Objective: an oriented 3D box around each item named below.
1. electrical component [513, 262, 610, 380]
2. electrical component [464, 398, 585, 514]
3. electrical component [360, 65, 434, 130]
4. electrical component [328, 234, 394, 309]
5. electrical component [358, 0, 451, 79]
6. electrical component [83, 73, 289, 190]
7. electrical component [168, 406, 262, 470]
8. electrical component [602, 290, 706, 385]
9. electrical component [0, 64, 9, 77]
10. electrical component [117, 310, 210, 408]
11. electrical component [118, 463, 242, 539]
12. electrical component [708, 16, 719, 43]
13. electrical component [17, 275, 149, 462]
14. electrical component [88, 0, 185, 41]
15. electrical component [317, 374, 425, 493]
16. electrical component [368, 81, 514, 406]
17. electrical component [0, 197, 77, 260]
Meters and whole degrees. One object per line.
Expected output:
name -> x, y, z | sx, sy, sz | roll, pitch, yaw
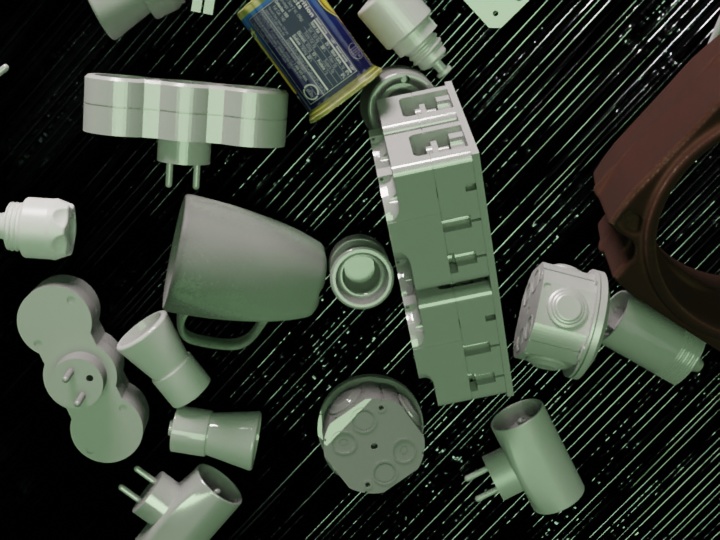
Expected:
electrical component -> 0.145, 0.035, 0.774 | 0.051, 0.080, 0.080 | 14, 102, -1
electrical component -> 0.119, 0.149, 0.815 | 0.079, 0.043, 0.077 | -27, 103, 3
electrical component -> 0.029, -0.114, 0.748 | 0.055, 0.047, 0.055 | -1, 103, -3
electrical component -> 0.000, 0.000, 0.768 | 0.045, 0.055, 0.045 | -1, 103, -3
electrical component -> 0.033, -0.165, 0.741 | 0.040, 0.040, 0.078 | -41, 102, 6
electrical component -> -0.121, -0.092, 0.741 | 0.138, 0.052, 0.073 | 4, 102, -4
electrical component -> -0.109, 0.122, 0.797 | 0.065, 0.044, 0.044 | 9, 102, -1
electrical component -> 0.220, 0.053, 0.800 | 0.081, 0.043, 0.043 | 29, 99, -9
electrical component -> -0.276, -0.122, 0.730 | 0.079, 0.043, 0.077 | -37, 102, 5
electrical component -> -0.140, 0.068, 0.783 | 0.044, 0.044, 0.065 | -34, 107, 4
electrical component -> -0.143, 0.177, 0.805 | 0.079, 0.044, 0.077 | 39, 98, -11
electrical component -> 0.300, -0.189, 0.740 | 0.079, 0.063, 0.121 | 19, 101, -8
electrical component -> -0.198, 0.075, 0.764 | 0.052, 0.073, 0.138 | -22, 103, 1
electrical component -> -0.151, -0.186, 0.722 | 0.055, 0.045, 0.045 | -25, 103, 2
electrical component -> 0.009, 0.121, 0.798 | 0.080, 0.051, 0.080 | -1, 103, -3
electrical component -> 0.052, -0.014, 0.714 | 0.060, 0.105, 0.186 | -12, 123, 2
electrical component -> -0.233, -0.030, 0.754 | 0.062, 0.043, 0.043 | 4, 102, -3
